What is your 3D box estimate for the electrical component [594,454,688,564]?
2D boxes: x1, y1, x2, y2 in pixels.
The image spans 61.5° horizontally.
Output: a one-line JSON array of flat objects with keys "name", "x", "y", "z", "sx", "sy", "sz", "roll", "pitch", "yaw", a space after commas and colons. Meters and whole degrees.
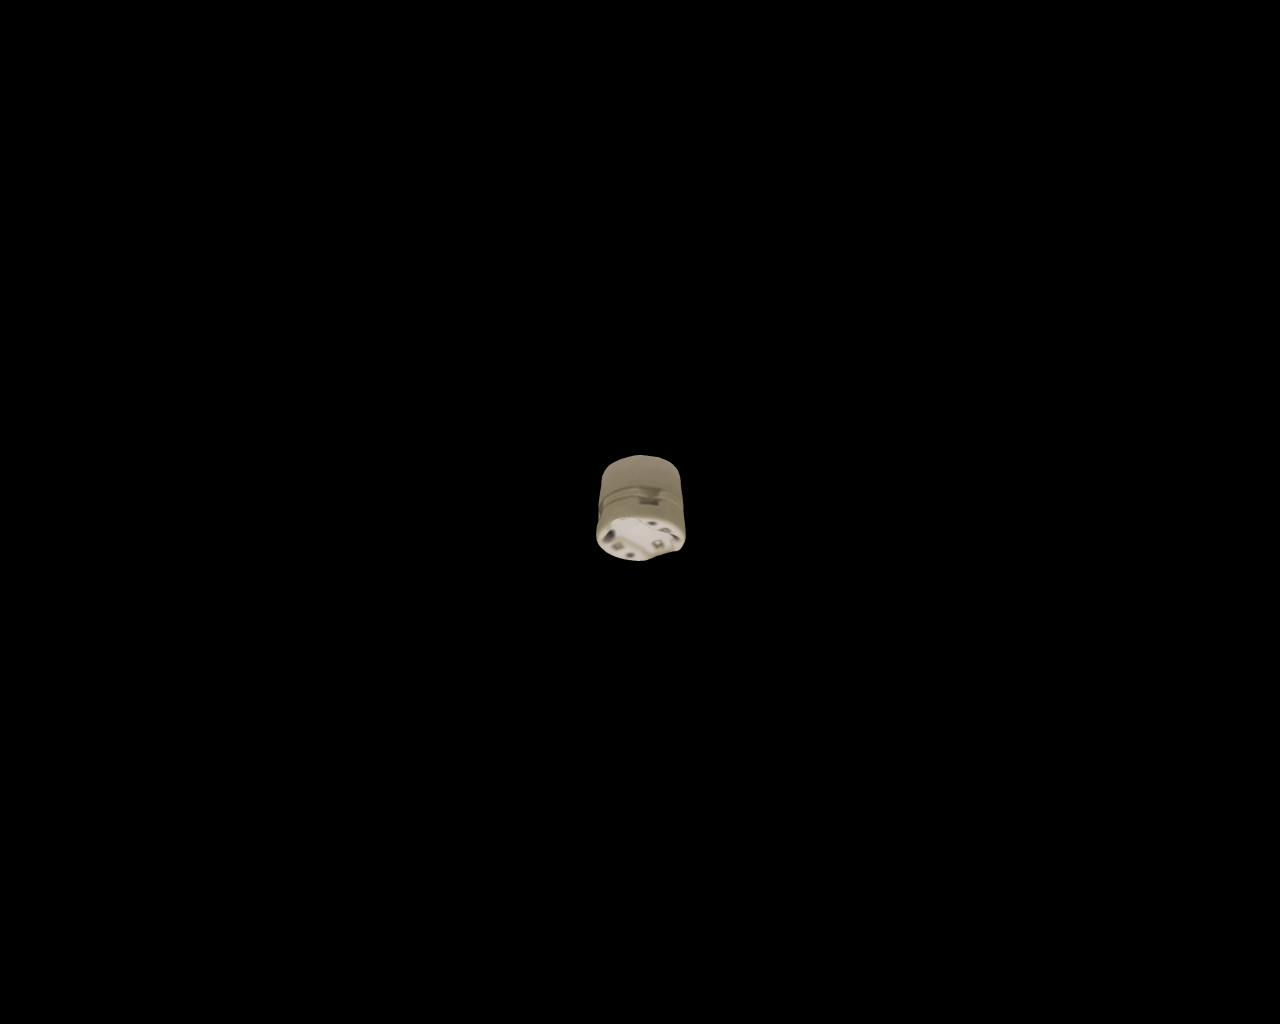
[{"name": "electrical component", "x": 0.001, "y": -0.003, "z": 0.650, "sx": 0.055, "sy": 0.047, "sz": 0.055, "roll": 0, "pitch": -33, "yaw": 0}]
